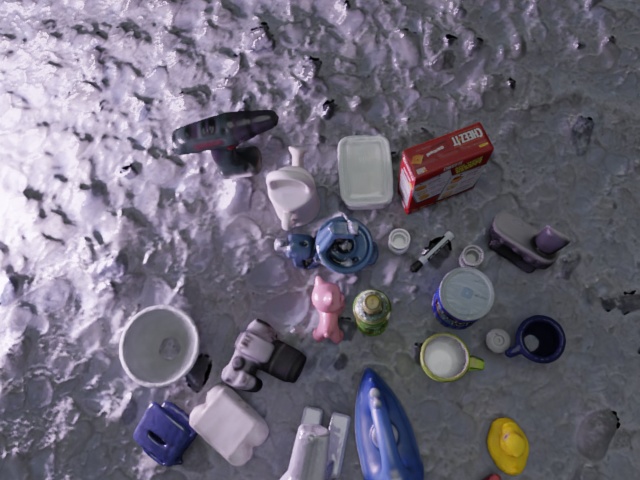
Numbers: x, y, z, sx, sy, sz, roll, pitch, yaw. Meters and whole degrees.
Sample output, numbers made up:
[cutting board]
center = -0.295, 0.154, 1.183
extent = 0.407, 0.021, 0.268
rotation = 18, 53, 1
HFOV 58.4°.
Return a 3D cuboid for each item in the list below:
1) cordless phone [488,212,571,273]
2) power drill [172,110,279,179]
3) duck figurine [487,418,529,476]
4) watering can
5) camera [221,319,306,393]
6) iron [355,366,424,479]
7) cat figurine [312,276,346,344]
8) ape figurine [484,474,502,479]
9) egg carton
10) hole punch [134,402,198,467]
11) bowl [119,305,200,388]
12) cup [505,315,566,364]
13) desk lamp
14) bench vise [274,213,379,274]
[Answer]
[cordless phone]
center = 0.419, -0.014, 1.139
extent = 0.147, 0.185, 0.094
rotation = 31, 79, 12
[power drill]
center = -0.188, -0.207, 1.228
extent = 0.229, 0.208, 0.075
rotation = -8, 73, 2
[duck figurine]
center = 0.361, 0.391, 1.080
extent = 0.077, 0.086, 0.104
rotation = -6, 74, 3
[watering can]
center = -0.059, -0.111, 1.198
extent = 0.101, 0.194, 0.173
rotation = -14, 73, 1
[camera]
center = -0.108, 0.246, 1.149
extent = 0.136, 0.101, 0.143
rotation = 24, 77, 11
[iron]
center = 0.120, 0.362, 1.077
extent = 0.118, 0.141, 0.258
rotation = -15, 74, 0
[cat figurine]
center = 0.016, 0.141, 1.160
extent = 0.067, 0.118, 0.128
rotation = 1, 74, 5
[ape figurine]
center = 0.327, 0.474, 1.055
extent = 0.076, 0.092, 0.078
rotation = 3, 74, 6
[egg carton]
center = -0.179, 0.366, 1.136
extent = 0.150, 0.069, 0.107
rotation = 37, 80, 13
[hole punch]
center = -0.306, 0.385, 1.129
extent = 0.108, 0.091, 0.101
rotation = 33, 79, 13
[bowl]
center = -0.321, 0.221, 1.186
extent = 0.167, 0.075, 0.167
rotation = -1, 74, 4
[cup]
center = 0.411, 0.205, 1.124
extent = 0.118, 0.095, 0.091
rotation = -25, 74, -3
[desk lamp]
center = -0.018, 0.411, 1.036
extent = 0.117, 0.213, 0.203
rotation = 10, 75, 8
[bench vise]
center = 0.014, 0.015, 1.143
extent = 0.207, 0.220, 0.121
rotation = -16, 73, 0
